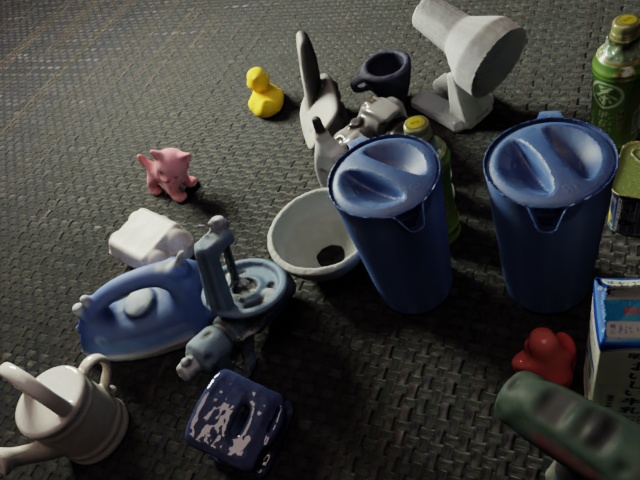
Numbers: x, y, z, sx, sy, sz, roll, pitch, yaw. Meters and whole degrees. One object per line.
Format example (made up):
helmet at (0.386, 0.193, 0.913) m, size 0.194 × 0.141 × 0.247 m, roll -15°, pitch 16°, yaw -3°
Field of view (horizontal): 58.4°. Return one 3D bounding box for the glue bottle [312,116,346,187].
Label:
glue bottle at (0.018, -0.130, 0.919) m, size 0.077 × 0.173 × 0.037 m, roll 26°, pitch 65°, yaw 35°

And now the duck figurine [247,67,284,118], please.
duck figurine at (-0.120, -0.310, 1.174) m, size 0.077 × 0.086 × 0.104 m, roll -19°, pitch 49°, yaw 5°

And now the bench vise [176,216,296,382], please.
bench vise at (-0.119, 0.085, 0.764) m, size 0.121 × 0.220 × 0.207 m, roll 2°, pitch 54°, yaw 22°

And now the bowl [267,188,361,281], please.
bowl at (0.008, 0.003, 0.881) m, size 0.167 × 0.075 × 0.167 m, roll -10°, pitch 50°, yaw 13°

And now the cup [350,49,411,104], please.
cup at (0.118, -0.282, 1.058) m, size 0.118 × 0.095 × 0.091 m, roll -26°, pitch 48°, yaw -1°

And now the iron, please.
iron at (-0.277, 0.098, 0.865) m, size 0.258 × 0.142 × 0.118 m, roll -22°, pitch 48°, yaw 3°

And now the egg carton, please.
egg carton at (-0.291, 0.008, 0.992) m, size 0.149 × 0.070 × 0.107 m, roll 21°, pitch 62°, yaw 32°

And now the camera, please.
camera at (0.114, -0.171, 0.965) m, size 0.143 × 0.101 × 0.136 m, roll -40°, pitch 50°, yaw -13°

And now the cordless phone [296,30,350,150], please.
cordless phone at (-0.010, -0.268, 1.033) m, size 0.094 × 0.185 × 0.147 m, roll -20°, pitch 48°, yaw 4°

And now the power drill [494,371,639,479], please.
power drill at (0.269, 0.219, 0.520) m, size 0.228 × 0.209 × 0.076 m, roll 32°, pitch 69°, yaw 37°

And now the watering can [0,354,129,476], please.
watering can at (-0.350, 0.225, 0.754) m, size 0.100 × 0.194 × 0.173 m, roll -1°, pitch 52°, yaw 20°

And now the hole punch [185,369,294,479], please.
hole punch at (-0.099, 0.230, 0.726) m, size 0.100 × 0.091 × 0.109 m, roll 9°, pitch 57°, yaw 26°

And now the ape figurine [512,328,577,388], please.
ape figurine at (0.263, 0.134, 0.669) m, size 0.077 × 0.092 × 0.076 m, roll -12°, pitch 50°, yaw 12°

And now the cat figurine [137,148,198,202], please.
cat figurine at (-0.289, -0.136, 1.074) m, size 0.127 × 0.118 × 0.067 m, roll 14°, pitch 59°, yaw 29°

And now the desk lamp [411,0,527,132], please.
desk lamp at (0.230, -0.285, 0.939) m, size 0.118 × 0.214 × 0.202 m, roll -39°, pitch 50°, yaw -12°
